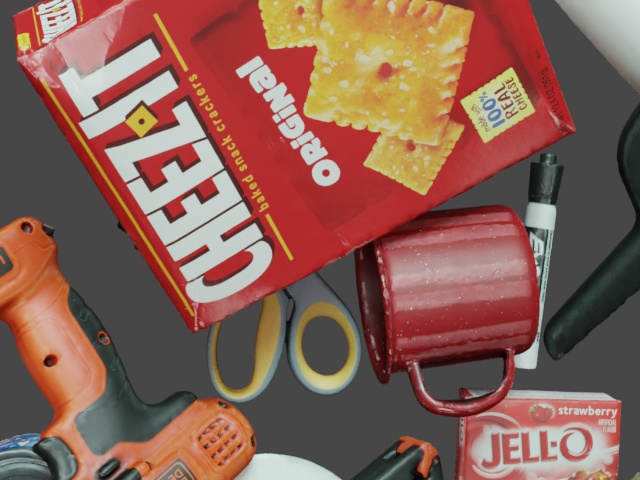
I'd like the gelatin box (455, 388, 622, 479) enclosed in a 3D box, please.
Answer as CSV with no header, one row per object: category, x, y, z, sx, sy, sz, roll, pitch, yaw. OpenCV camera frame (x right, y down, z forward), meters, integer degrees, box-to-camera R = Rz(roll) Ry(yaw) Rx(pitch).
gelatin box,0.121,0.123,0.600,0.089,0.030,0.073,2,92,-2

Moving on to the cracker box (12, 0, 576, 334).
cracker box,-0.007,-0.076,0.499,0.213,0.072,0.164,-28,121,0

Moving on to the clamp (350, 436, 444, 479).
clamp,0.034,0.198,0.590,0.120,0.039,0.171,35,78,-27

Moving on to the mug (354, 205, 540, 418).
mug,0.068,0.036,0.560,0.081,0.093,0.117,-7,62,-6

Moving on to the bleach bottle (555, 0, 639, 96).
bleach bottle,0.133,-0.174,0.558,0.251,0.068,0.102,44,59,-2

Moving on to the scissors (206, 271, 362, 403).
scissors,-0.004,0.001,0.598,0.096,0.016,0.202,19,93,-4

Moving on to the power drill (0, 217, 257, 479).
power drill,-0.147,0.097,0.547,0.184,0.057,0.187,-39,93,-35

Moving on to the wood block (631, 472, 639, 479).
wood block,0.246,0.227,0.580,0.206,0.090,0.091,33,92,-3

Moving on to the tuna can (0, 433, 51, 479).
tuna can,-0.162,0.153,0.594,0.086,0.034,0.086,0,93,-1

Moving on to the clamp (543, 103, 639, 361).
clamp,0.187,-0.011,0.537,0.165,0.036,0.210,-1,119,23

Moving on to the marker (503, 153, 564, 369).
marker,0.120,0.012,0.600,0.020,0.020,0.121,7,93,-2
